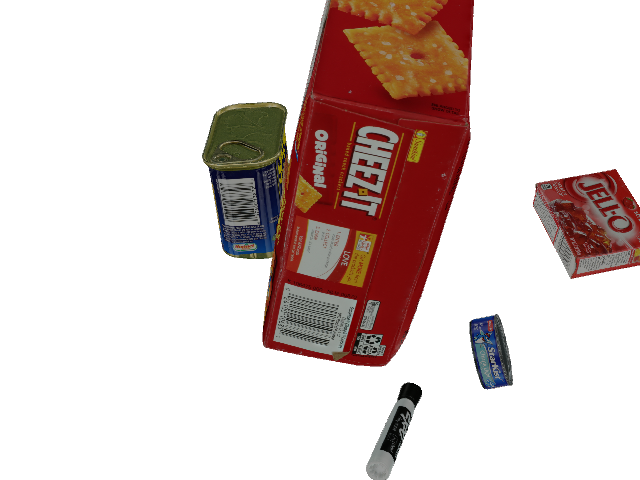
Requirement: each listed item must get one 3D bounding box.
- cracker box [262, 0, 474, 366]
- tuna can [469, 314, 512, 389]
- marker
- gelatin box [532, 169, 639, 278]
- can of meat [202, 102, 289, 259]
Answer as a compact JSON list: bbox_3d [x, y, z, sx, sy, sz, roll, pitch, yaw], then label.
[{"bbox_3d":[0.029,-0.070,0.530,0.072,0.213,0.164,12,-43,-1],"label":"cracker box"},{"bbox_3d":[0.202,0.132,1.263,0.034,0.086,0.086,-12,-3,14],"label":"tuna can"},{"bbox_3d":[0.061,0.150,0.859,0.020,0.020,0.121,0,24,19],"label":"marker"},{"bbox_3d":[0.224,-0.016,0.873,0.073,0.089,0.030,-10,-41,-8],"label":"gelatin box"},{"bbox_3d":[-0.051,-0.046,0.813,0.057,0.084,0.102,-3,32,5],"label":"can of meat"}]
